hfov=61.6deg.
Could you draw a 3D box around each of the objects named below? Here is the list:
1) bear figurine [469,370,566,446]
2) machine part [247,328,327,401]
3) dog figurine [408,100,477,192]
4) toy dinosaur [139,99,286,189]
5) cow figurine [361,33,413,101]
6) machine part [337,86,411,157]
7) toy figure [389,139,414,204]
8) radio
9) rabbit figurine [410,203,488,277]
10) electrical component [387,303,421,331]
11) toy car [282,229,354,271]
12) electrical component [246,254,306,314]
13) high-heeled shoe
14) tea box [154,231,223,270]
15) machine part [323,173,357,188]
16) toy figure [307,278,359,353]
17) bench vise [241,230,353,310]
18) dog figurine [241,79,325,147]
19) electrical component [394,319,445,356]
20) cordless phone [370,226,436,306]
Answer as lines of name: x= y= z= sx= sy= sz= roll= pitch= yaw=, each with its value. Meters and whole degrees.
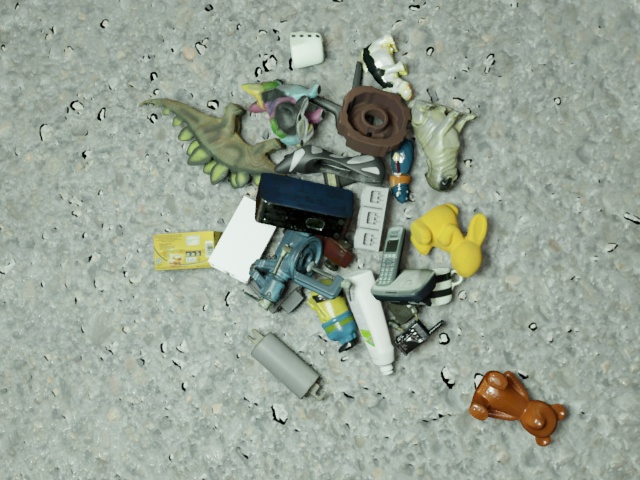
bear figurine: x=0.444 y=0.380 z=1.200 sx=0.196 sy=0.132 sz=0.120 roll=33 pitch=99 yaw=17
machine part: x=-0.086 y=0.311 z=1.336 sx=0.243 sy=0.079 sz=0.079 roll=40 pitch=97 yaw=9
dog figurine: x=0.262 y=-0.223 z=1.272 sx=0.173 sy=0.121 sz=0.190 roll=35 pitch=117 yaw=43
toy dinosaur: x=-0.252 y=-0.253 z=1.367 sx=0.471 sy=0.105 sz=0.198 roll=39 pitch=97 yaw=9
cow figurine: x=0.162 y=-0.404 z=1.302 sx=0.098 sy=0.068 sz=0.167 roll=-22 pitch=81 yaw=16
machine part: x=0.125 y=-0.276 z=1.257 sx=0.179 sy=0.056 sz=0.179 roll=2 pitch=64 yaw=-5
toy figure: x=0.197 y=-0.163 z=1.294 sx=0.064 sy=0.058 sz=0.154 roll=6 pitch=89 yaw=-19
radio: x=-0.037 y=-0.080 z=1.266 sx=0.230 sy=0.131 sz=0.073 roll=10 pitch=127 yaw=-8
rabbit figurine: x=0.312 y=0.006 z=1.240 sx=0.162 sy=0.121 sz=0.173 roll=-29 pitch=62 yaw=-12
electrical component: x=0.199 y=0.168 z=1.279 sx=0.102 sy=0.045 sz=0.078 roll=-43 pitch=73 yaw=37
toy car: x=-0.003 y=-0.004 z=1.336 sx=0.202 sy=0.053 sz=0.089 roll=35 pitch=101 yaw=14
electrical component: x=-0.101 y=0.118 z=1.353 sx=0.134 sy=0.058 sz=0.115 roll=43 pitch=99 yaw=10
high-heeled shoe: x=0.026 y=-0.157 z=1.270 sx=0.249 sy=0.086 sz=0.145 roll=-19 pitch=63 yaw=-3
tea box: x=-0.341 y=0.028 z=1.398 sx=0.170 sy=0.068 sz=0.098 roll=-2 pitch=88 yaw=13
machine part: x=0.073 y=-0.161 z=1.333 sx=0.139 sy=0.039 sz=0.084 roll=-14 pitch=77 yaw=13
toy figure: x=0.037 y=0.180 z=1.312 sx=0.089 sy=0.082 sz=0.180 roll=-31 pitch=78 yaw=-2
bench vise: x=-0.042 y=0.081 z=1.246 sx=0.241 sy=0.128 sz=0.223 roll=23 pitch=68 yaw=26
dog figurine: x=-0.107 y=-0.319 z=1.309 sx=0.219 sy=0.108 sz=0.191 roll=15 pitch=56 yaw=28
electrical component: x=0.235 y=0.217 z=1.272 sx=0.119 sy=0.075 sz=0.048 roll=-43 pitch=82 yaw=12
cordless phone: x=0.198 y=0.055 z=1.220 sx=0.147 sy=0.088 sz=0.184 roll=-5 pitch=70 yaw=48
